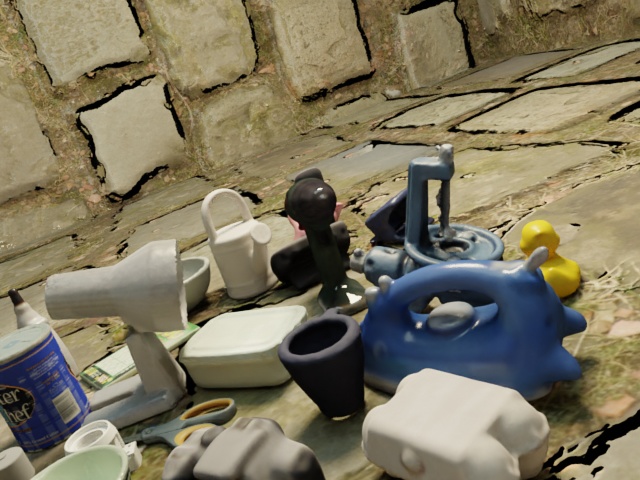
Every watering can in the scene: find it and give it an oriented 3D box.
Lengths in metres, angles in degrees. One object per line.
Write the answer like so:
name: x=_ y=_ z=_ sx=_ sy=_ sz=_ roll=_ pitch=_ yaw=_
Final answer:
watering can: x=-0.145 y=-0.001 z=1.030 sx=0.172 sy=0.194 sz=0.101 roll=-9 pitch=21 yaw=30

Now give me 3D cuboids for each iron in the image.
iron: x=0.129 y=0.083 z=0.594 sx=0.257 sy=0.142 sz=0.119 roll=-8 pitch=21 yaw=30

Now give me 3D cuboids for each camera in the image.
camera: x=-0.084 y=0.221 z=0.474 sx=0.142 sy=0.101 sz=0.137 roll=-7 pitch=22 yaw=33

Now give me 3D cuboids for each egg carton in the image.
egg carton: x=0.109 y=0.168 z=0.483 sx=0.107 sy=0.069 sz=0.149 roll=-33 pitch=22 yaw=-36

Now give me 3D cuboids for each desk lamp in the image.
desk lamp: x=-0.247 y=0.120 z=0.750 sx=0.203 sy=0.214 sz=0.117 roll=-21 pitch=18 yaw=-6

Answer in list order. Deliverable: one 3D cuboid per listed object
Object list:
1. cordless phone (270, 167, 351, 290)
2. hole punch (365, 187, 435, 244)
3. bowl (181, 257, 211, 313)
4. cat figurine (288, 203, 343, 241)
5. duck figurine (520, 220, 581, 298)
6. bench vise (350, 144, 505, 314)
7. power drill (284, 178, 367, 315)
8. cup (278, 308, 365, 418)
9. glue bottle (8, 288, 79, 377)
cordless phone: x=-0.031 y=-0.022 z=0.991 sx=0.148 sy=0.185 sz=0.094 roll=-26 pitch=19 yaw=-20
hole punch: x=0.139 y=-0.051 z=1.056 sx=0.100 sy=0.091 sz=0.109 roll=1 pitch=27 yaw=47
bowl: x=-0.272 y=0.098 z=1.064 sx=0.167 sy=0.075 sz=0.167 roll=-17 pitch=18 yaw=6
cat figurine: x=-0.010 y=-0.032 z=1.107 sx=0.127 sy=0.118 sz=0.067 roll=-4 pitch=24 yaw=39
duck figurine: x=0.279 y=0.019 z=0.717 sx=0.077 sy=0.086 sz=0.104 roll=-15 pitch=19 yaw=13
bench vise: x=0.125 y=0.001 z=0.710 sx=0.207 sy=0.220 sz=0.121 roll=-15 pitch=19 yaw=13
power drill: x=0.008 y=0.003 z=0.841 sx=0.076 sy=0.209 sz=0.229 roll=-22 pitch=18 yaw=-9
cup: x=0.014 y=0.137 z=0.630 sx=0.091 sy=0.095 sz=0.118 roll=-13 pitch=19 yaw=17
glue bottle: x=-0.458 y=0.155 z=0.928 sx=0.078 sy=0.173 sz=0.037 roll=-9 pitch=21 yaw=28
